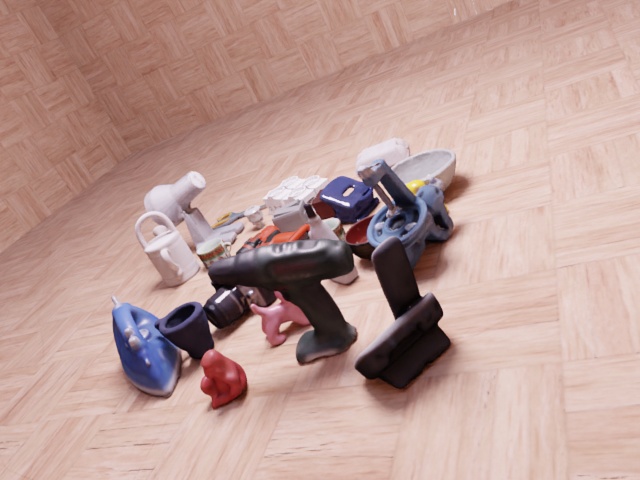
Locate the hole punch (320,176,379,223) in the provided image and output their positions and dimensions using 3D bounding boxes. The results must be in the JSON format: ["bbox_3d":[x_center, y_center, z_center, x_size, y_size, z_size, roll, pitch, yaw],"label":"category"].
[{"bbox_3d":[0.070,-0.100,1.341,0.100,0.091,0.109,-3,33,43],"label":"hole punch"}]

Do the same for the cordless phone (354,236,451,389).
[{"bbox_3d":[0.092,0.098,0.798,0.148,0.185,0.093,-39,27,-26],"label":"cordless phone"}]

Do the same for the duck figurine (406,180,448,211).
[{"bbox_3d":[0.202,-0.083,1.176,0.104,0.086,0.078,1,36,47],"label":"duck figurine"}]

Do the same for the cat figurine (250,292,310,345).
[{"bbox_3d":[-0.066,0.105,1.031,0.128,0.118,0.067,-33,25,-14],"label":"cat figurine"}]

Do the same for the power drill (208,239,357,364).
[{"bbox_3d":[-0.039,0.092,0.917,0.229,0.209,0.075,-20,25,16],"label":"power drill"}]

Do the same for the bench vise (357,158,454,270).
[{"bbox_3d":[0.143,-0.066,1.036,0.121,0.220,0.208,-10,29,33],"label":"bench vise"}]

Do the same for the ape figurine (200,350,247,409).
[{"bbox_3d":[-0.163,0.219,0.934,0.077,0.092,0.076,-2,34,44],"label":"ape figurine"}]

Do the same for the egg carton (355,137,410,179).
[{"bbox_3d":[0.163,-0.207,1.489,0.150,0.069,0.107,-19,25,17],"label":"egg carton"}]

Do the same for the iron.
[{"bbox_3d":[-0.352,0.196,1.114,0.119,0.142,0.257,-34,25,-16],"label":"iron"}]

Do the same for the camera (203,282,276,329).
[{"bbox_3d":[-0.185,0.107,1.173,0.142,0.101,0.137,4,38,50],"label":"camera"}]

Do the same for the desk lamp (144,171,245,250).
[{"bbox_3d":[-0.350,-0.077,1.579,0.202,0.214,0.118,-16,26,23],"label":"desk lamp"}]

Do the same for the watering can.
[{"bbox_3d":[-0.402,0.014,1.471,0.101,0.194,0.172,-40,27,-26],"label":"watering can"}]

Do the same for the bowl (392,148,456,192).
[{"bbox_3d":[0.227,-0.131,1.261,0.167,0.075,0.167,-22,24,11],"label":"bowl"}]

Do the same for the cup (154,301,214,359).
[{"bbox_3d":[-0.257,0.183,1.102,0.117,0.095,0.092,-13,27,28],"label":"cup"}]

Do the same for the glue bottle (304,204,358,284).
[{"bbox_3d":[0.010,0.004,1.090,0.037,0.173,0.077,-39,27,-25],"label":"glue bottle"}]
